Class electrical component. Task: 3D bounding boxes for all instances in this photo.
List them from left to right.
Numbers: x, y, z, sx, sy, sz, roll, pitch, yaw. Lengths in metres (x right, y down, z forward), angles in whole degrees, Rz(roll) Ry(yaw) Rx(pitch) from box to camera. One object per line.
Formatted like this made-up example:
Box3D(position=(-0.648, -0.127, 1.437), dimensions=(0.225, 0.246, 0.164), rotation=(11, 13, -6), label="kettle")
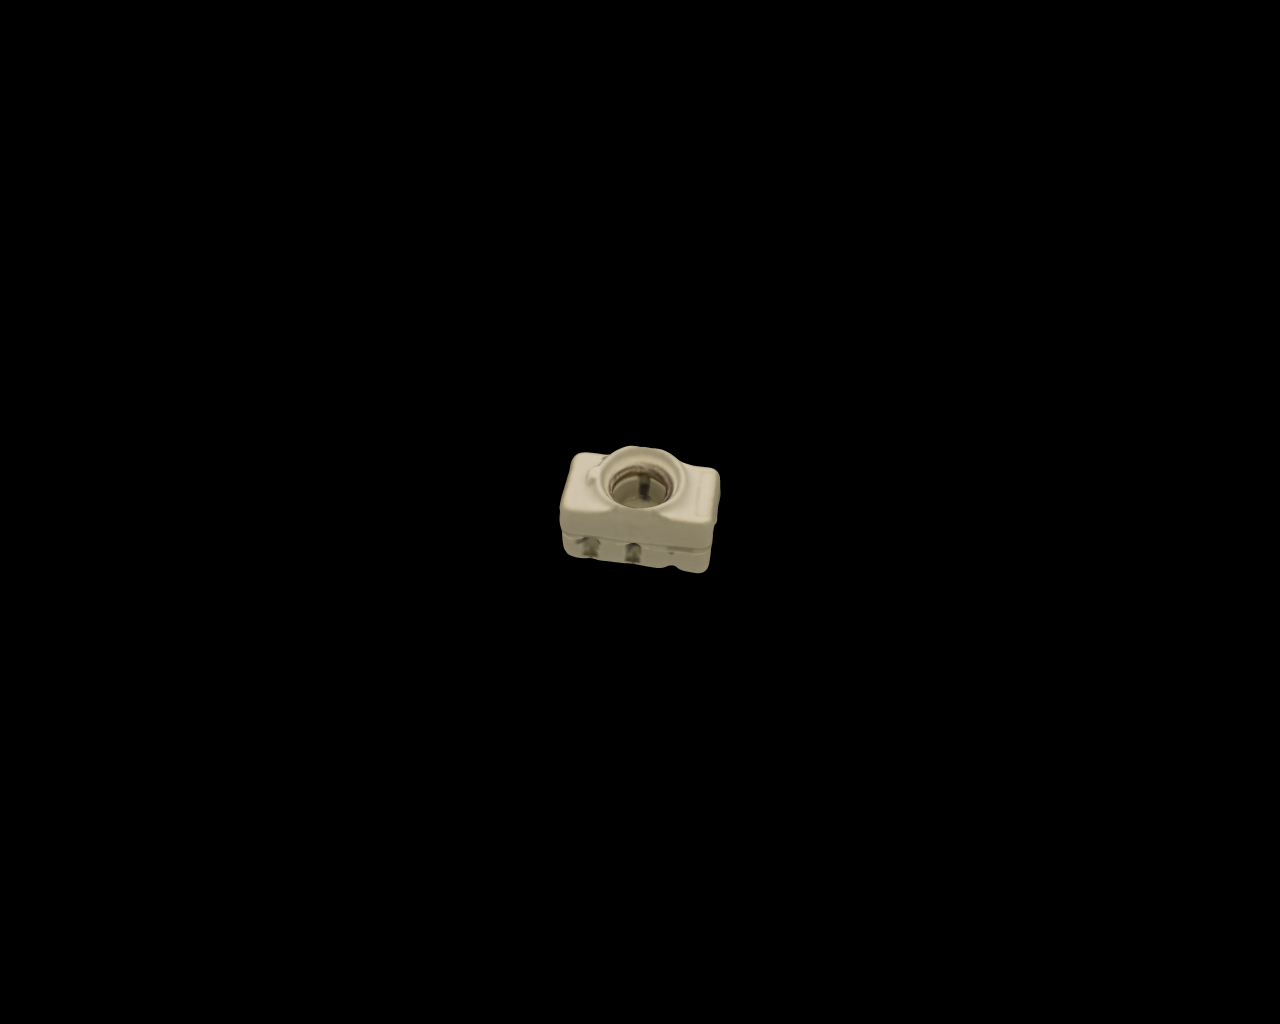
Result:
Box3D(position=(0.001, -0.003, 0.650), dimensions=(0.089, 0.050, 0.055), rotation=(7, -40, 6), label="electrical component")
